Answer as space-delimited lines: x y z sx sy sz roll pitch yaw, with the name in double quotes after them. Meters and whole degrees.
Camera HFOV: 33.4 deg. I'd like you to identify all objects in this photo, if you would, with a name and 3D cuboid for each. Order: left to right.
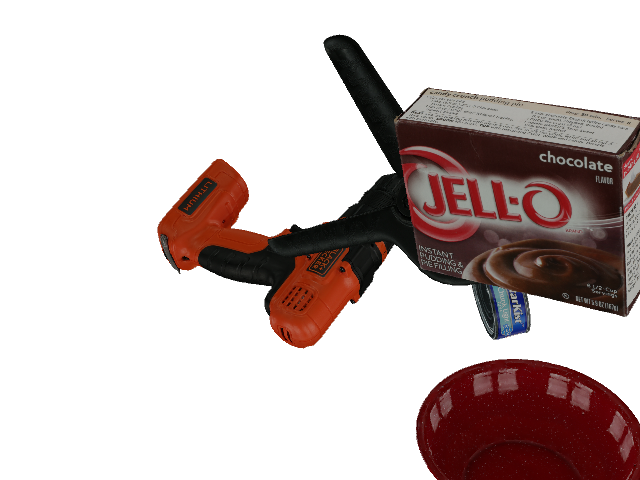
-0.031 -0.010 0.914 0.188 0.184 0.057 20 -34 32 "power drill"
0.065 -0.039 0.711 0.210 0.165 0.036 19 21 27 "clamp"
0.166 0.048 0.997 0.033 0.086 0.086 -14 0 -2 "tuna can"
0.095 -0.020 0.502 0.114 0.090 0.039 11 44 31 "pudding box"
0.149 0.158 0.772 0.162 0.055 0.162 -1 35 0 "bowl"
